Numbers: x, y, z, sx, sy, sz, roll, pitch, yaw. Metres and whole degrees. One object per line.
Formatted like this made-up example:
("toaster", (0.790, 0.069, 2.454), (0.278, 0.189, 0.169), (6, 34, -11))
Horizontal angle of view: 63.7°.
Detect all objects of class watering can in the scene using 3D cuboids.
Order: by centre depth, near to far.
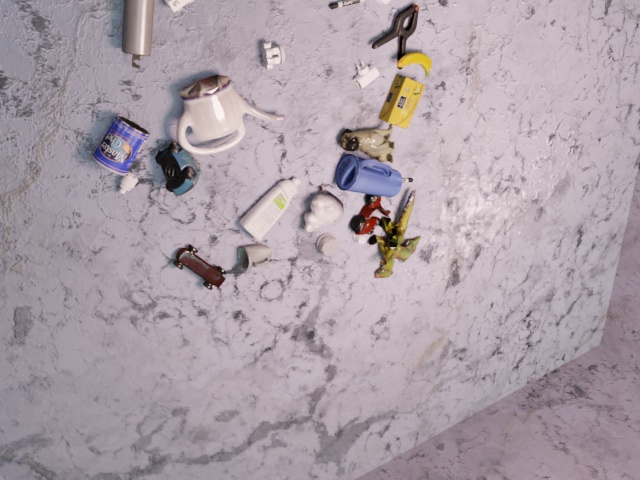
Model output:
("watering can", (-0.279, -0.392, 1.558), (0.350, 0.105, 0.219), (-27, 125, -20))

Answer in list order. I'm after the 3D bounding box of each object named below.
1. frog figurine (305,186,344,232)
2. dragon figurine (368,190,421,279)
("frog figurine", (0.006, -0.094, 1.866), (0.160, 0.124, 0.135), (-54, 148, -8))
("dragon figurine", (0.335, -0.004, 2.129), (0.241, 0.124, 0.407), (18, 108, -53))
